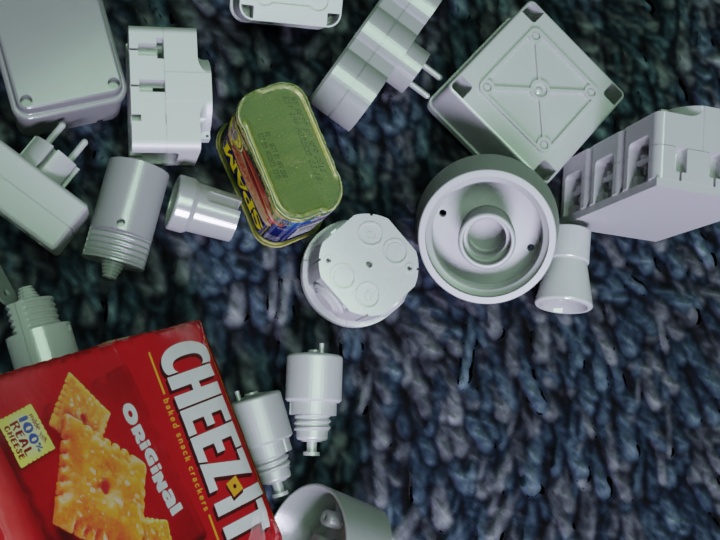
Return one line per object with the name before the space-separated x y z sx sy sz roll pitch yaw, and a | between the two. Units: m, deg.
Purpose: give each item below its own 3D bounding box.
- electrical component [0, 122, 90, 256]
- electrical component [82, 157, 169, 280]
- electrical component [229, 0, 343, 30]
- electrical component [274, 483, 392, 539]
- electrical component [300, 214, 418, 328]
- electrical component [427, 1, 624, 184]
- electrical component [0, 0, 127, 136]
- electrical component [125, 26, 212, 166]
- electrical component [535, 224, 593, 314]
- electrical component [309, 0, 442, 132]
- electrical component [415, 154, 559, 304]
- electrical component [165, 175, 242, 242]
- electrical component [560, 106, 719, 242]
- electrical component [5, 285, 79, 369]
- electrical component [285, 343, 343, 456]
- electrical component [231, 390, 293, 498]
electrical component | -0.217 -0.065 0.731 0.083 0.047 0.075 38 79 -7
electrical component | -0.164 -0.033 0.746 0.043 0.043 0.081 15 77 -13
electrical component | -0.052 -0.236 0.787 0.078 0.057 0.113 2 102 -15
electrical component | -0.022 0.197 0.721 0.064 0.099 0.099 20 76 -18
electrical component | 0.000 0.000 0.782 0.080 0.051 0.080 3 80 -15
electrical component | 0.129 -0.131 0.838 0.109 0.056 0.108 44 72 -5
electrical component | -0.214 -0.158 0.747 0.078 0.057 0.113 -15 85 -17
electrical component | -0.136 -0.123 0.766 0.056 0.050 0.089 -1 81 -15
electrical component | 0.160 -0.003 0.834 0.044 0.044 0.065 11 73 -14
electrical component | 0.028 -0.160 0.817 0.074 0.052 0.138 36 73 -8
electrical component | 0.092 -0.027 0.783 0.108 0.060 0.108 2 104 6
electrical component | -0.111 -0.043 0.765 0.046 0.040 0.040 16 77 -18
electrical component | 0.223 -0.070 0.804 0.089 0.150 0.061 8 80 -14
electrical component | -0.213 0.050 0.718 0.043 0.043 0.081 -16 85 -18
electrical component | -0.033 0.092 0.763 0.040 0.040 0.078 4 79 -15
electrical component | -0.066 0.119 0.749 0.040 0.040 0.078 -15 85 -17
